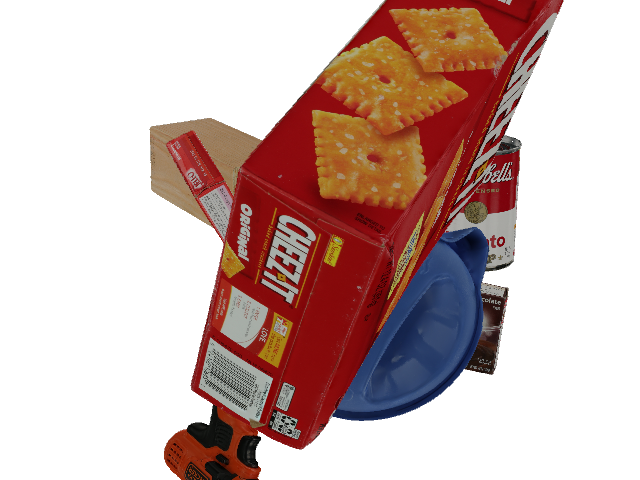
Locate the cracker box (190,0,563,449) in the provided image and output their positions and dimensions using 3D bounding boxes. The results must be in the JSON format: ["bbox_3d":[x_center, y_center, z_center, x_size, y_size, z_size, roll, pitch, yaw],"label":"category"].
[{"bbox_3d":[0.031,-0.027,0.506,0.072,0.164,0.213,30,50,10],"label":"cracker box"}]

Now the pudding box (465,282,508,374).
[{"bbox_3d":[0.136,0.084,1.127,0.113,0.090,0.039,10,22,11],"label":"pudding box"}]

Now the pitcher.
[{"bbox_3d":[0.002,0.012,0.736,0.149,0.145,0.243,5,22,-15],"label":"pitcher"}]

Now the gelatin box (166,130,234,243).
[{"bbox_3d":[-0.092,-0.040,0.903,0.030,0.073,0.089,-31,-40,-3],"label":"gelatin box"}]

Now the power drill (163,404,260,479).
[{"bbox_3d":[-0.061,0.175,0.991,0.185,0.188,0.057,29,10,41],"label":"power drill"}]

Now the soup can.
[{"bbox_3d":[0.129,-0.033,0.886,0.068,0.102,0.068,0,18,0],"label":"soup can"}]

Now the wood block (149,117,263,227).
[{"bbox_3d":[-0.119,-0.078,1.284,0.090,0.090,0.206,-12,25,-33],"label":"wood block"}]
